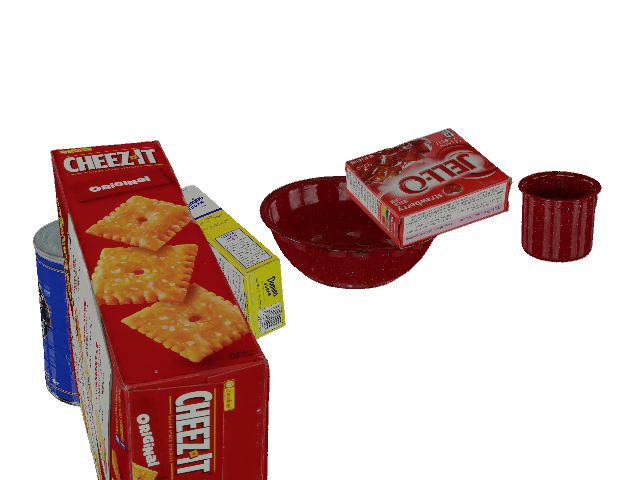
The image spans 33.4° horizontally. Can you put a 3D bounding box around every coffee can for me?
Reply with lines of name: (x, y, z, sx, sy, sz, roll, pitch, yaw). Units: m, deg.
coffee can: (-0.192, 0.059, 0.931, 0.103, 0.140, 0.103, 1, 23, -1)

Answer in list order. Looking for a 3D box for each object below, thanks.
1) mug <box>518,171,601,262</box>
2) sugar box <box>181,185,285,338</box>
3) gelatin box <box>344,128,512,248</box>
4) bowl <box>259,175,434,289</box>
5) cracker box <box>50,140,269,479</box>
mug: (0.284, -0.030, 1.245, 0.117, 0.081, 0.093, -25, 32, -39)
sugar box: (-0.103, 0.020, 1.140, 0.048, 0.093, 0.176, -22, 41, -25)
gelatin box: (0.072, -0.037, 0.719, 0.089, 0.030, 0.073, -19, 41, -20)
bowl: (0.027, -0.002, 0.927, 0.162, 0.055, 0.162, 2, 24, -1)
cracker box: (-0.088, 0.067, 0.564, 0.072, 0.164, 0.214, -8, 34, -17)
